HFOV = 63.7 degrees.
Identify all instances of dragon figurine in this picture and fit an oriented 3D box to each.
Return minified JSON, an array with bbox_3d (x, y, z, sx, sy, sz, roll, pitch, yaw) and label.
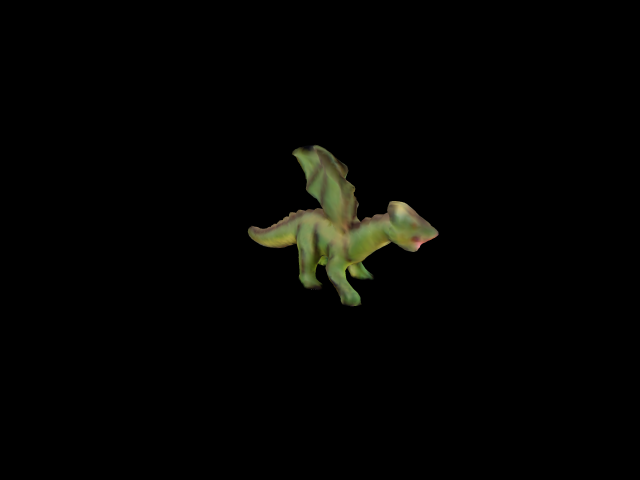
[{"bbox_3d":[0.003,-0.043,0.850,0.413,0.238,0.124,22,33,36],"label":"dragon figurine"}]
